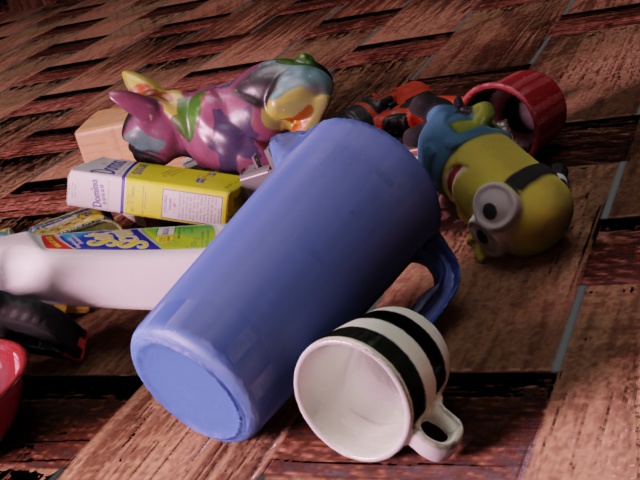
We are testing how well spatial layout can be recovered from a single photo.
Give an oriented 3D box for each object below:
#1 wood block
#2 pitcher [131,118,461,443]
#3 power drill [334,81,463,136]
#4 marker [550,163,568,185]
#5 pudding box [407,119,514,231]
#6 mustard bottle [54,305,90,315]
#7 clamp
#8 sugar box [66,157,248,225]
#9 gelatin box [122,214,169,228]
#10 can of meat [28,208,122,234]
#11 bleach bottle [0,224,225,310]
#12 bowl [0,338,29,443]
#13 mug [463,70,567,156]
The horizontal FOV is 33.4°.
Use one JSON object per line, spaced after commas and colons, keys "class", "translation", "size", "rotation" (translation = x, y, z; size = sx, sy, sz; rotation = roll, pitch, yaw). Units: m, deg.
{"class": "wood block", "translation": [-0.186, -0.127, 1.335], "size": [0.206, 0.091, 0.090], "rotation": [-9, 23, 15]}
{"class": "pitcher", "translation": [-0.015, 0.034, 0.777], "size": [0.149, 0.145, 0.242], "rotation": [5, 41, 40]}
{"class": "power drill", "translation": [0.104, -0.135, 1.207], "size": [0.184, 0.057, 0.188], "rotation": [-30, 26, -33]}
{"class": "marker", "translation": [0.215, -0.042, 0.964], "size": [0.020, 0.020, 0.121], "rotation": [-8, 23, 17]}
{"class": "pudding box", "translation": [0.130, -0.058, 0.987], "size": [0.113, 0.039, 0.090], "rotation": [-12, 51, 4]}
{"class": "mustard bottle", "translation": [-0.306, 0.037, 0.986], "size": [0.191, 0.058, 0.096], "rotation": [14, 12, -12]}
{"class": "clamp", "translation": [-0.277, 0.061, 0.882], "size": [0.120, 0.171, 0.039], "rotation": [-10, 55, 45]}
{"class": "sugar box", "translation": [-0.167, -0.052, 1.125], "size": [0.176, 0.048, 0.093], "rotation": [11, 15, 10]}
{"class": "gelatin box", "translation": [-0.184, -0.045, 1.220], "size": [0.073, 0.030, 0.089], "rotation": [-27, 25, -23]}
{"class": "can of meat", "translation": [-0.254, 0.006, 1.106], "size": [0.102, 0.057, 0.084], "rotation": [-19, 20, -12]}
{"class": "bleach bottle", "translation": [-0.191, 0.025, 0.920], "size": [0.250, 0.068, 0.102], "rotation": [-1, 18, -7]}
{"class": "bowl", "translation": [-0.293, 0.138, 0.817], "size": [0.162, 0.055, 0.162], "rotation": [-13, 22, 5]}
{"class": "mug", "translation": [0.192, -0.119, 1.091], "size": [0.081, 0.093, 0.117], "rotation": [-31, -9, -46]}
